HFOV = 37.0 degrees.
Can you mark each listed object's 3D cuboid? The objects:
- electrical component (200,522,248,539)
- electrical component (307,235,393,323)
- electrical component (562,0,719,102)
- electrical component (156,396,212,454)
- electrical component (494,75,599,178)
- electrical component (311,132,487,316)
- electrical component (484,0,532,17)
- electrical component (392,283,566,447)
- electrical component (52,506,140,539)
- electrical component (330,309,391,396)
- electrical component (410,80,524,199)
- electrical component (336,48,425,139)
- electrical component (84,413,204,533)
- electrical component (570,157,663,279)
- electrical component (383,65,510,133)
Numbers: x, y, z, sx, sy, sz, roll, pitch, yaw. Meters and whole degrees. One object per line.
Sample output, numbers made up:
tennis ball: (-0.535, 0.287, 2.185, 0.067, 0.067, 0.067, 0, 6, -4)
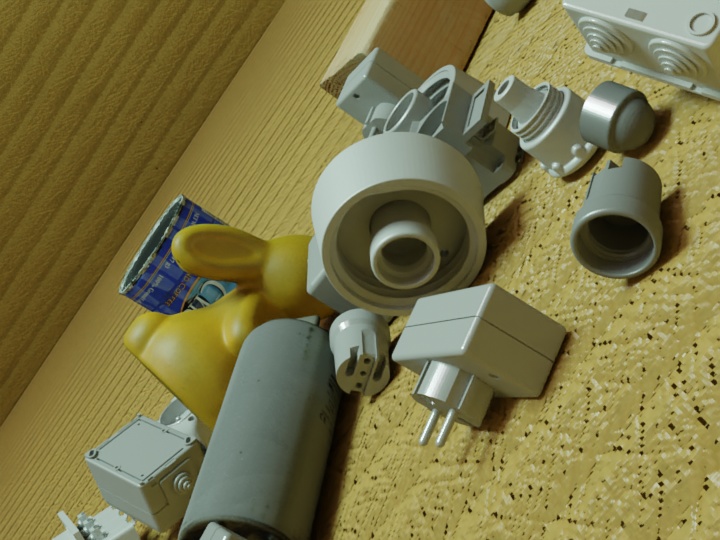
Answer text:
electrical component: (-0.041, 0.167, 0.521, 0.047, 0.083, 0.076, -61, 17, -13)
electrical component: (0.000, 0.000, 0.753, 0.061, 0.062, 0.096, -51, 17, 20)
electrical component: (0.156, -0.138, 0.509, 0.100, 0.048, 0.099, 30, 87, 39)
electrical component: (-0.164, 0.146, 0.961, 0.079, 0.044, 0.077, -26, 26, 16)
electrical component: (0.105, -0.086, 0.608, 0.048, 0.062, 0.048, -50, 18, 22)
electrical component: (0.025, -0.022, 0.649, 0.108, 0.108, 0.060, -49, 24, 26)
electrical component: (0.127, -0.237, 0.859, 0.055, 0.045, 0.045, -44, 21, 40)
electrical component: (0.050, 0.054, 0.536, 0.075, 0.047, 0.083, -64, 17, -16)
electrical component: (-0.219, 0.241, 0.920, 0.063, 0.078, 0.121, -32, 7, -21)
electrical component: (0.001, 0.054, 0.693, 0.040, 0.040, 0.046, -50, 23, 25)
electrical component: (0.068, -0.080, 0.701, 0.081, 0.064, 0.042, -41, 24, 44)
electrical component: (0.025, -0.121, 0.869, 0.047, 0.083, 0.075, -37, 26, 49)
electrical component: (-0.164, 0.168, 0.868, 0.096, 0.061, 0.062, 13, 40, 42)
electrical component: (0.120, -0.025, 0.496, 0.040, 0.040, 0.046, -42, 16, 41)
electrical component: (0.053, -0.099, 0.789, 0.108, 0.060, 0.108, -50, 18, 22)
